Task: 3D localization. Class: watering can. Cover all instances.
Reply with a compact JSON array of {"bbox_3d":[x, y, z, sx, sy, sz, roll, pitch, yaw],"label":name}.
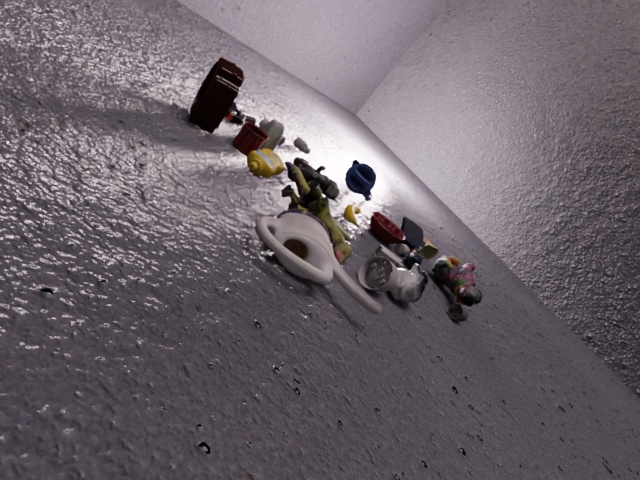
[{"bbox_3d":[-0.005,0.041,1.217,0.345,0.103,0.228,34,19,-15],"label":"watering can"}]

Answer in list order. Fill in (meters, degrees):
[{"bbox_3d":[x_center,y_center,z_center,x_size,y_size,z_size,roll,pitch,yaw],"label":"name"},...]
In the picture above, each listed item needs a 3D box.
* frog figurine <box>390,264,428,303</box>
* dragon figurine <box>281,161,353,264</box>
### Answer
[{"bbox_3d":[0.221,0.122,1.509,0.159,0.120,0.141,0,37,-5],"label":"frog figurine"},{"bbox_3d":[0.005,-0.079,1.562,0.239,0.121,0.419,48,13,-36],"label":"dragon figurine"}]
